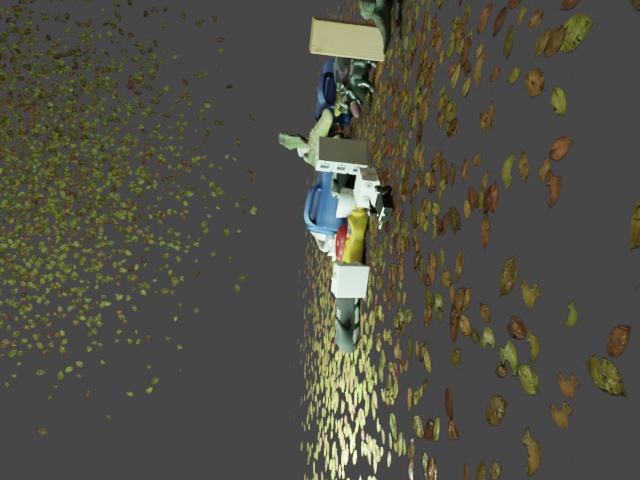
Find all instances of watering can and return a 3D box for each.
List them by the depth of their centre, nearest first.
[{"bbox_3d":[0.006,-0.102,2.024,0.355,0.104,0.220,-111,27,-59],"label":"watering can"}]

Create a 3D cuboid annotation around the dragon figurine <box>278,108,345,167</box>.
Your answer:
[{"bbox_3d":[-0.033,-0.363,1.856,0.405,0.242,0.124,51,-146,-68],"label":"dragon figurine"}]

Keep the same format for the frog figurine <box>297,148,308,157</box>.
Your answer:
[{"bbox_3d":[-0.014,-0.407,2.200,0.121,0.159,0.139,136,138,-76],"label":"frog figurine"}]
